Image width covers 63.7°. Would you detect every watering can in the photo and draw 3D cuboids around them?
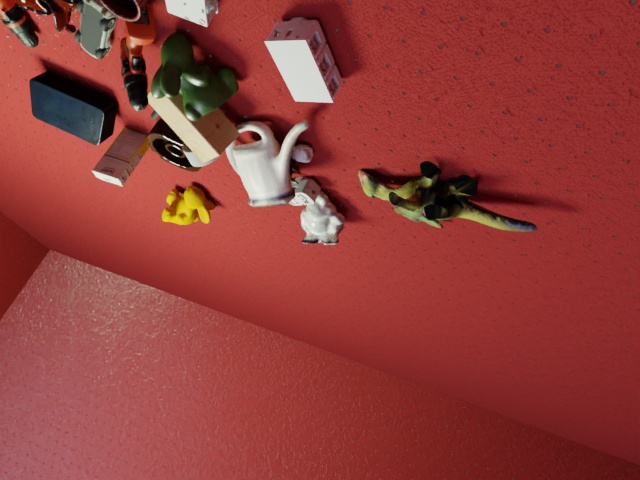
[{"bbox_3d":[-0.120,-0.186,1.266,0.348,0.105,0.221,5,119,49],"label":"watering can"}]

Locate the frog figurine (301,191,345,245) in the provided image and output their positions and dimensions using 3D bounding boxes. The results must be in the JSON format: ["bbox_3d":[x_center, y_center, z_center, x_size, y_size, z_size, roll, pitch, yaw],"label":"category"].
[{"bbox_3d":[0.004,-0.074,1.479,0.138,0.124,0.157,14,119,39],"label":"frog figurine"}]

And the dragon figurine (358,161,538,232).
[{"bbox_3d":[0.276,-0.078,1.221,0.411,0.123,0.241,24,174,5],"label":"dragon figurine"}]
